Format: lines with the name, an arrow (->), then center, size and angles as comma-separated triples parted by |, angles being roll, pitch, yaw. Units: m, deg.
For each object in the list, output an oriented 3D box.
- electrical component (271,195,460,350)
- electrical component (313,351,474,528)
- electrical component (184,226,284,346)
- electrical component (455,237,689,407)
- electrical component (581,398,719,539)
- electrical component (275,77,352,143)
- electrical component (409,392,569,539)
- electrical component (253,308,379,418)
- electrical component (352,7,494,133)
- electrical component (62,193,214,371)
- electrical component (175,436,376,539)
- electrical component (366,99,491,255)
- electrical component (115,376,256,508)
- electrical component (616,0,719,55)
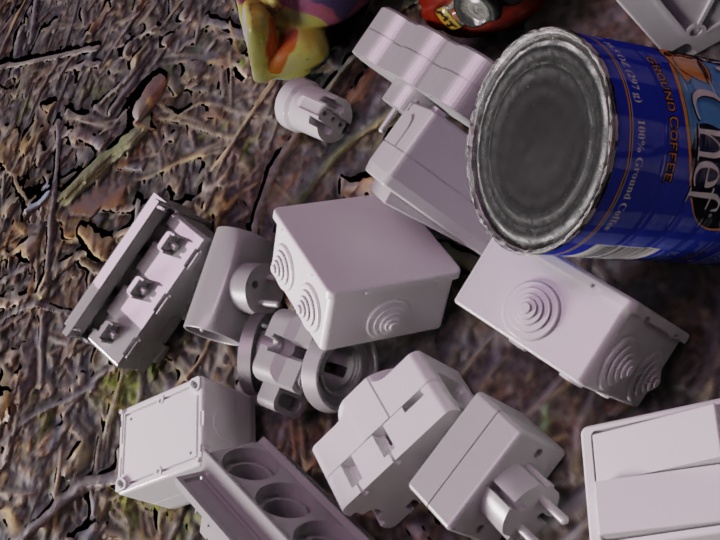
electrical component -> 0.000, 0.000, 0.662 | 0.099, 0.100, 0.048 | 54, 144, 43
electrical component -> 0.023, 0.096, 0.622 | 0.089, 0.050, 0.055 | -45, 46, 14
electrical component -> -0.081, 0.013, 0.763 | 0.079, 0.043, 0.077 | 4, 71, 42
electrical component -> 0.107, 0.025, 0.549 | 0.100, 0.100, 0.048 | 34, 96, 35
electrical component -> 0.156, 0.098, 0.495 | 0.096, 0.061, 0.061 | -19, 57, 34
electrical component -> -0.034, -0.117, 0.792 | 0.046, 0.040, 0.040 | 30, 90, 40
electrical component -> 0.078, 0.116, 0.565 | 0.065, 0.047, 0.077 | -54, 44, 6
electrical component -> -0.026, 0.058, 0.681 | 0.057, 0.058, 0.078 | 12, 76, 47
electrical component -> 0.040, -0.119, 0.718 | 0.073, 0.052, 0.138 | -55, 44, 5
electrical component -> -0.158, 0.012, 0.816 | 0.063, 0.079, 0.121 | 38, 96, 24
electrical component -> -0.048, 0.160, 0.637 | 0.121, 0.079, 0.063 | 34, 122, 46
electrical component -> 0.057, -0.048, 0.642 | 0.061, 0.096, 0.061 | -54, 15, 6
electrical component -> -0.119, 0.121, 0.727 | 0.096, 0.061, 0.061 | -25, 54, 31
electrical component -> 0.188, -0.179, 0.578 | 0.109, 0.109, 0.056 | -28, 55, 29
